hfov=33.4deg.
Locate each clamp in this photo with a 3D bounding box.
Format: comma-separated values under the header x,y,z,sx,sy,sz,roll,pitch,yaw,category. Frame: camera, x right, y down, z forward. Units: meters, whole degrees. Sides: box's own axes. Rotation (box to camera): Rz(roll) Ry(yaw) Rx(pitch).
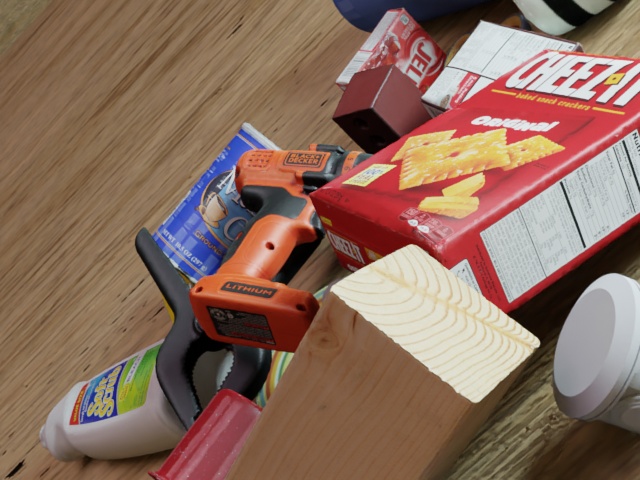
x,y,z,sx,sy,sz,roll,pitch,yaw,category
-0.074,0.066,0.865,0.164,0.036,0.210,-10,55,8,clamp

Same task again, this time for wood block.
x,y,z,sx,sy,sz,roll,pitch,yaw,category
0.018,0.116,0.586,0.090,0.091,0.206,-25,-31,-54,wood block

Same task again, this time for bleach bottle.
x,y,z,sx,sy,sz,roll,pitch,yaw,category
-0.183,0.160,0.969,0.251,0.068,0.102,-27,36,41,bleach bottle

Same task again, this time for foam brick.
x,y,z,sx,sy,sz,roll,pitch,yaw,category
0.060,-0.104,0.913,0.053,0.078,0.051,-6,49,53,foam brick

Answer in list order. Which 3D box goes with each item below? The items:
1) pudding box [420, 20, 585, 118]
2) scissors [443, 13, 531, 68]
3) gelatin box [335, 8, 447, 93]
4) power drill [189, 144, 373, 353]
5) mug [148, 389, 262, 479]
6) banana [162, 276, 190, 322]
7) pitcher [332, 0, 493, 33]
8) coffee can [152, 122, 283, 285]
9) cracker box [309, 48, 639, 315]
x,y,z,sx,sy,sz,roll,pitch,yaw,category
0.145,-0.120,0.833,0.090,0.039,0.114,-52,41,-6,pudding box
0.140,-0.122,0.884,0.096,0.016,0.201,-34,32,27,scissors
0.068,-0.152,0.963,0.089,0.073,0.030,-54,29,-9,gelatin box
-0.005,0.001,0.832,0.185,0.057,0.187,5,46,24,power drill
-0.057,0.161,0.751,0.081,0.093,0.117,-53,19,-16,mug
-0.126,0.054,1.010,0.037,0.069,0.198,-11,15,-15,banana
0.104,-0.269,0.984,0.243,0.149,0.145,-8,54,56,pitcher
-0.074,-0.022,0.982,0.140,0.102,0.103,-50,28,1,coffee can
0.123,-0.043,0.683,0.213,0.072,0.164,-33,25,-15,cracker box
